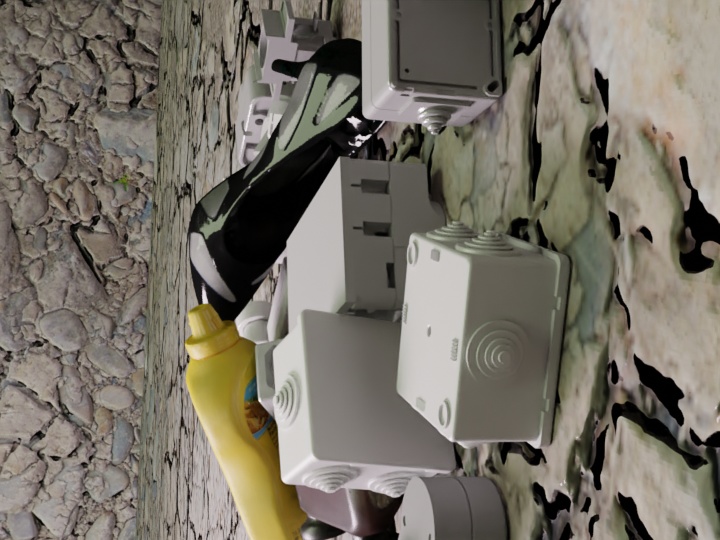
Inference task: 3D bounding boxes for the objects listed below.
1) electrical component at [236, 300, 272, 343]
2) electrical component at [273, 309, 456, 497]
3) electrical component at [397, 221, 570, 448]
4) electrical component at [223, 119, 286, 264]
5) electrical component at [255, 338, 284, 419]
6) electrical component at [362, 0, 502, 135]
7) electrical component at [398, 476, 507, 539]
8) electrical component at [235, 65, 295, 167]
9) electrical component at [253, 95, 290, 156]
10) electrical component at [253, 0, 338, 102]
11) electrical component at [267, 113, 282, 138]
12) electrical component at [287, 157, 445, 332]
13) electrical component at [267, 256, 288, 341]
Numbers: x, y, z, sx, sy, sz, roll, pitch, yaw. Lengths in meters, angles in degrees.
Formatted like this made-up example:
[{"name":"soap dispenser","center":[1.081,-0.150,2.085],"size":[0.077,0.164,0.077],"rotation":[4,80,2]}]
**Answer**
[{"name":"electrical component","center":[-0.098,0.064,1.055],"size":[0.055,0.045,0.045],"rotation":[-102,21,-44]},{"name":"electrical component","center":[0.000,0.076,0.607],"size":[0.048,0.100,0.099],"rotation":[-46,42,48]},{"name":"electrical component","center":[0.054,0.029,0.508],"size":[0.100,0.048,0.099],"rotation":[-148,61,-72]},{"name":"electrical component","center":[-0.092,-0.073,0.999],"size":[0.052,0.074,0.138],"rotation":[-123,39,-65]},{"name":"electrical component","center":[-0.034,0.085,0.802],"size":[0.076,0.066,0.047],"rotation":[63,-164,-56]},{"name":"electrical component","center":[0.036,-0.116,0.571],"size":[0.061,0.062,0.096],"rotation":[148,123,-71]},{"name":"electrical component","center":[0.022,0.166,0.553],"size":[0.052,0.074,0.138],"rotation":[-113,30,-57]},{"name":"electrical component","center":[-0.087,-0.149,1.033],"size":[0.095,0.054,0.059],"rotation":[110,157,-47]},{"name":"electrical component","center":[-0.063,-0.119,0.939],"size":[0.045,0.045,0.055],"rotation":[-178,108,-74]},{"name":"electrical component","center":[-0.054,-0.184,0.899],"size":[0.042,0.064,0.081],"rotation":[-101,21,-44]},{"name":"electrical component","center":[-0.048,-0.096,0.880],"size":[0.078,0.058,0.057],"rotation":[-148,64,-72]},{"name":"electrical component","center":[0.000,0.000,0.681],"size":[0.150,0.062,0.089],"rotation":[131,139,-66]},{"name":"electrical component","center":[-0.046,0.019,0.871],"size":[0.075,0.047,0.083],"rotation":[-103,22,-44]}]
